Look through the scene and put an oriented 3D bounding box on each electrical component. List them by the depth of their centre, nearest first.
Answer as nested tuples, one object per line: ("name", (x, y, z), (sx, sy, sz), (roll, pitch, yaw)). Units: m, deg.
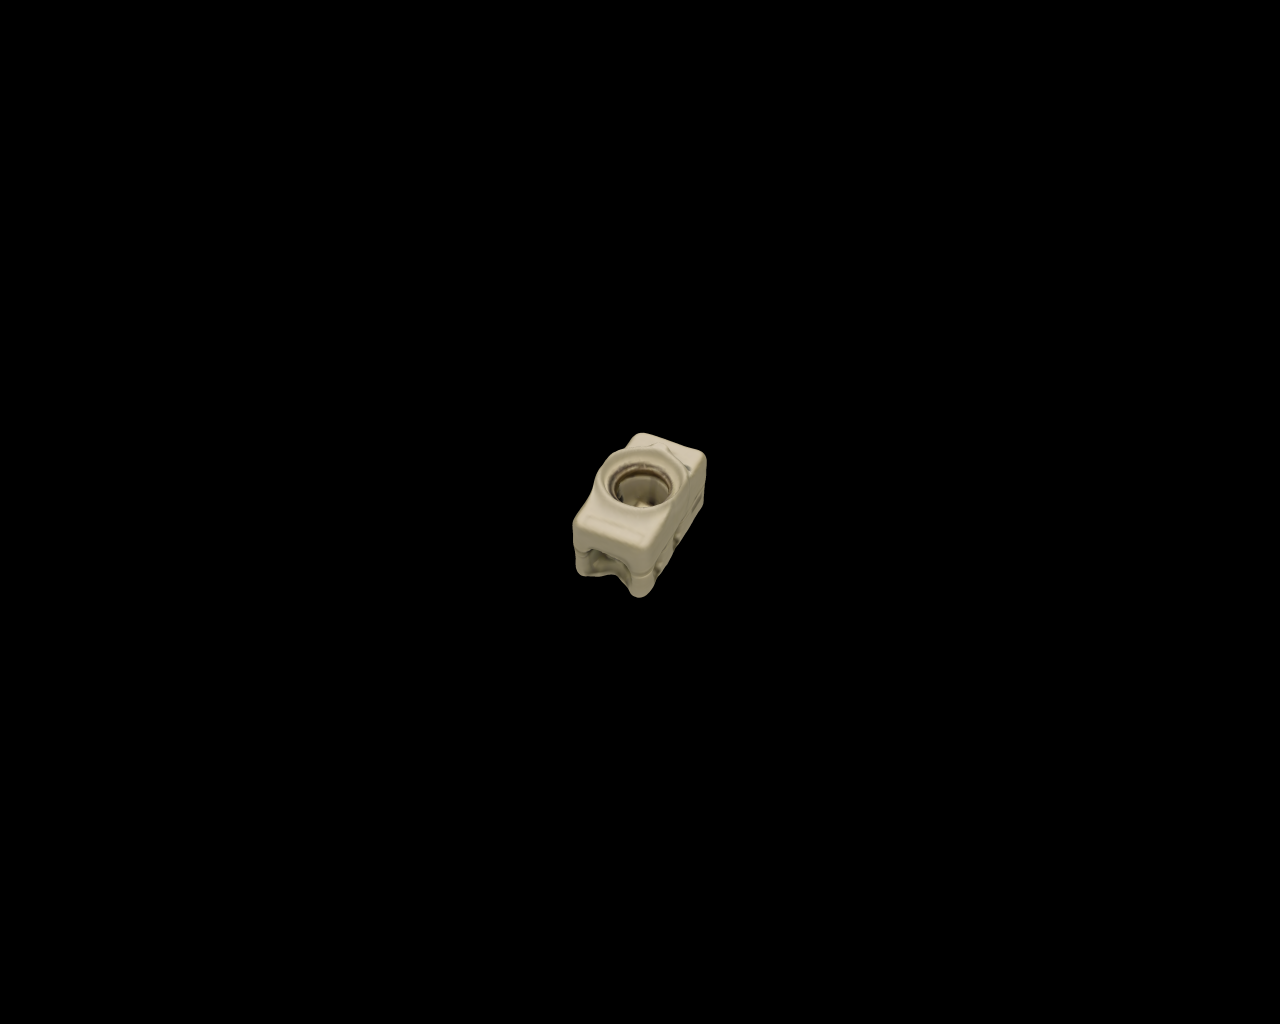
("electrical component", (0.001, -0.003, 0.650), (0.050, 0.055, 0.090), (20, 50, 17))
